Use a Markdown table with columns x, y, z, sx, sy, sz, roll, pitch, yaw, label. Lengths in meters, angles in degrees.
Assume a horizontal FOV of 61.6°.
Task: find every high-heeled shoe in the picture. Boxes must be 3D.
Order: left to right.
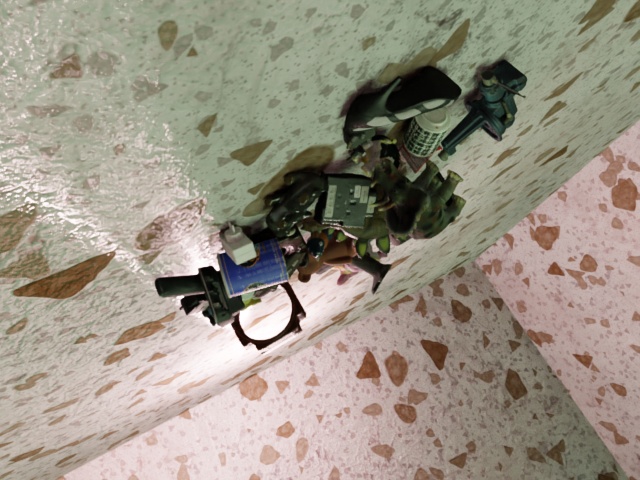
| x | y | z | sx | sy | sz | roll | pitch | yaw | label |
| --- | --- | --- | --- | --- | --- | --- | --- | --- | --- |
| 0.161 | -0.249 | 1.013 | 0.248 | 0.086 | 0.145 | -8 | 154 | -43 | high-heeled shoe |

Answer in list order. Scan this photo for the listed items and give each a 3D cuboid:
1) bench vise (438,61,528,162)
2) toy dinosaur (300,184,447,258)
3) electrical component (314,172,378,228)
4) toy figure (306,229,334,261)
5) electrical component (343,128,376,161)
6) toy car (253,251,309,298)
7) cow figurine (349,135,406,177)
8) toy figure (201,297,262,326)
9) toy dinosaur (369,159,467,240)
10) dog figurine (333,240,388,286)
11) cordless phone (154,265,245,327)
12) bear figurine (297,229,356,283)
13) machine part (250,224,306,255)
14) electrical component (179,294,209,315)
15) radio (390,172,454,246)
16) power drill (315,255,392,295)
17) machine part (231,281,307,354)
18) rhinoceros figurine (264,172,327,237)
| x | y | z | sx | sy | sz | roll | pitch | yaw | label |
| --- | --- | --- | --- | --- | --- | --- | --- | --- | --- |
| 0.357 | -0.274 | 1.208 | 0.240 | 0.129 | 0.223 | -42 | 162 | 11 | bench vise |
| 0.162 | -0.067 | 1.354 | 0.471 | 0.105 | 0.198 | -14 | 130 | -25 | toy dinosaur |
| 0.060 | -0.087 | 1.173 | 0.134 | 0.058 | 0.114 | 4 | 107 | -21 | electrical component |
| -0.002 | -0.002 | 1.362 | 0.058 | 0.064 | 0.154 | -6 | -154 | 20 | toy figure |
| 0.077 | -0.200 | 1.059 | 0.078 | 0.045 | 0.102 | -27 | 163 | -9 | electrical component |
| -0.106 | 0.090 | 1.364 | 0.202 | 0.053 | 0.089 | -38 | 157 | 34 | toy car |
| 0.142 | -0.185 | 1.187 | 0.098 | 0.068 | 0.167 | -44 | 161 | 20 | cow figurine |
| -0.235 | 0.157 | 1.463 | 0.180 | 0.089 | 0.082 | -37 | 119 | -2 | toy figure |
| 0.241 | -0.064 | 1.246 | 0.192 | 0.131 | 0.404 | -49 | 150 | 1 | toy dinosaur |
| 0.104 | 0.068 | 1.763 | 0.219 | 0.108 | 0.191 | -39 | 163 | 31 | dog figurine |
| -0.277 | 0.132 | 1.222 | 0.184 | 0.146 | 0.089 | -3 | 154 | -48 | cordless phone |
| 0.011 | 0.024 | 1.467 | 0.196 | 0.120 | 0.131 | -21 | 157 | -15 | bear figurine |
| -0.118 | 0.022 | 1.333 | 0.179 | 0.056 | 0.179 | -27 | 162 | -10 | machine part |
| -0.322 | 0.162 | 1.394 | 0.119 | 0.048 | 0.075 | -44 | 158 | 32 | electrical component |
| 0.277 | -0.090 | 1.565 | 0.230 | 0.131 | 0.073 | -30 | 164 | -4 | radio |
| 0.101 | 0.074 | 1.624 | 0.086 | 0.207 | 0.232 | -41 | 164 | -47 | power drill |
| -0.156 | 0.204 | 1.529 | 0.201 | 0.201 | 0.087 | -30 | 161 | -3 | machine part |
| -0.059 | -0.075 | 1.149 | 0.112 | 0.073 | 0.190 | -28 | 165 | -49 | rhinoceros figurine |
